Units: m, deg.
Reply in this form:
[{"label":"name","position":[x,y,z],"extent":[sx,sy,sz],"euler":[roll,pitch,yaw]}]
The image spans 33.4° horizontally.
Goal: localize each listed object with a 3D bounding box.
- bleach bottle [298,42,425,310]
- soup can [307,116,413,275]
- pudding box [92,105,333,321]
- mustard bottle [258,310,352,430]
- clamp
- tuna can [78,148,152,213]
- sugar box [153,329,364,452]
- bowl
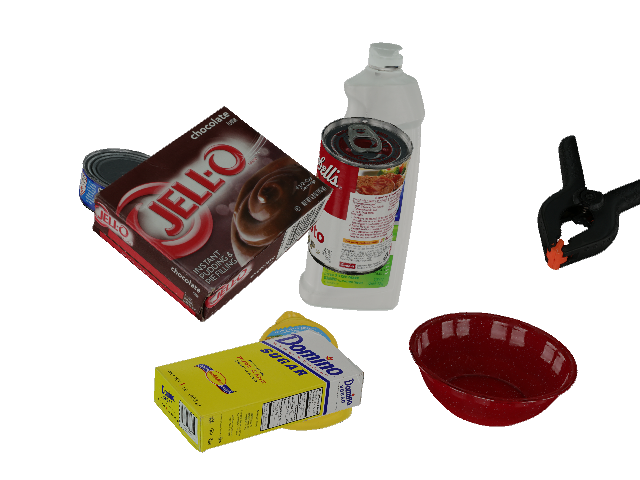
[{"label":"bleach bottle","position":[0.040,-0.060,1.004],"extent":[0.102,0.251,0.068],"euler":[4,22,-3]},{"label":"soup can","position":[0.028,-0.033,0.809],"extent":[0.068,0.102,0.068],"euler":[5,37,-4]},{"label":"pudding box","position":[-0.063,-0.018,0.625],"extent":[0.090,0.039,0.113],"euler":[39,51,14]},{"label":"mustard bottle","position":[-0.025,0.141,1.246],"extent":[0.096,0.058,0.191],"euler":[-6,30,-7]},{"label":"clamp","position":[0.265,-0.042,1.087],"extent":[0.120,0.039,0.171],"euler":[29,54,32]},{"label":"tuna can","position":[-0.176,-0.050,0.975],"extent":[0.086,0.034,0.086],"euler":[13,27,-7]},{"label":"sugar box","position":[-0.057,0.136,0.999],"extent":[0.175,0.048,0.093],"euler":[-14,32,-31]},{"label":"bowl","position":[0.164,0.132,1.036],"extent":[0.162,0.055,0.162],"euler":[4,26,-2]}]
